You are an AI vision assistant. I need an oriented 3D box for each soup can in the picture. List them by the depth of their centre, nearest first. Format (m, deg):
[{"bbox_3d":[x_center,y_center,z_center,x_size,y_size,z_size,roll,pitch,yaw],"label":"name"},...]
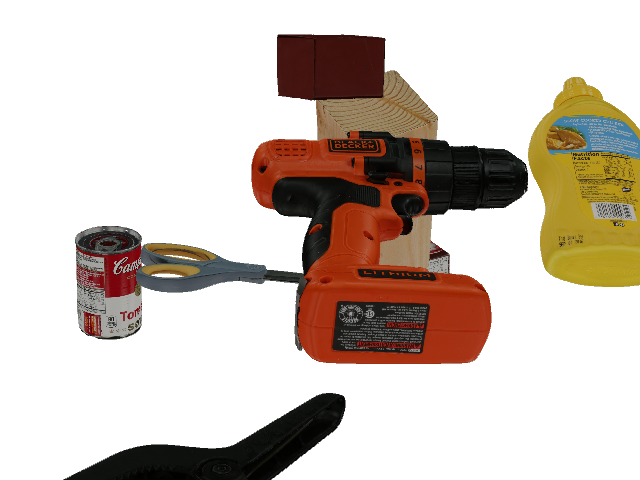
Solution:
[{"bbox_3d":[-0.221,0.044,1.117,0.068,0.102,0.068,3,23,-1],"label":"soup can"}]

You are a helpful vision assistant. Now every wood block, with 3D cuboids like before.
[{"bbox_3d":[0.057,-0.056,1.087,0.090,0.206,0.091,-20,48,-17],"label":"wood block"}]

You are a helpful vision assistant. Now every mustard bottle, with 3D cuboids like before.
[{"bbox_3d":[0.216,-0.056,0.852,0.096,0.191,0.058,2,-35,-4],"label":"mustard bottle"}]

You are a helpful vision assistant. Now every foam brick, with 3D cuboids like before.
[{"bbox_3d":[0.009,-0.145,0.891,0.078,0.051,0.053,-8,16,-37],"label":"foam brick"}]

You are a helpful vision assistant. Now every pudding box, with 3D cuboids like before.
[{"bbox_3d":[0.116,0.030,1.532,0.113,0.039,0.090,-15,25,-20],"label":"pudding box"}]

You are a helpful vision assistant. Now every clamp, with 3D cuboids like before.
[{"bbox_3d":[-0.051,0.132,0.575,0.209,0.036,0.165,-1,19,-14],"label":"clamp"}]

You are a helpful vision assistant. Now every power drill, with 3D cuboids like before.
[{"bbox_3d":[0.050,-0.003,0.651,0.184,0.057,0.187,-1,33,-3],"label":"power drill"}]

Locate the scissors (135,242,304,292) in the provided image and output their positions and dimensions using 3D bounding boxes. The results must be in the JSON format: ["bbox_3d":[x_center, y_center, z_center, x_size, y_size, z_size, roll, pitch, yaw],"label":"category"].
[{"bbox_3d":[-0.071,0.034,0.927,0.202,0.016,0.096,11,22,16],"label":"scissors"}]
